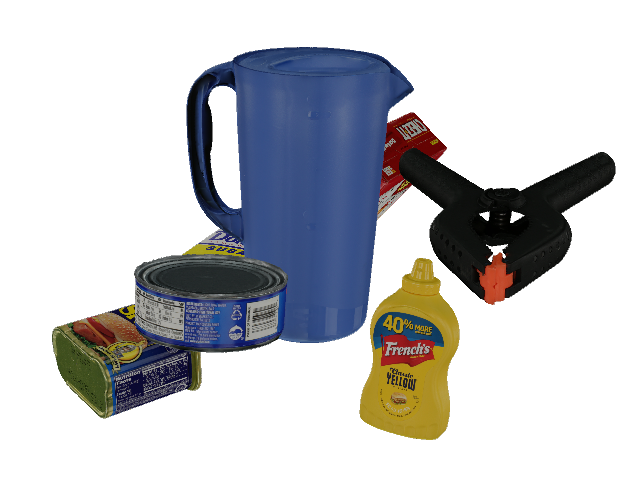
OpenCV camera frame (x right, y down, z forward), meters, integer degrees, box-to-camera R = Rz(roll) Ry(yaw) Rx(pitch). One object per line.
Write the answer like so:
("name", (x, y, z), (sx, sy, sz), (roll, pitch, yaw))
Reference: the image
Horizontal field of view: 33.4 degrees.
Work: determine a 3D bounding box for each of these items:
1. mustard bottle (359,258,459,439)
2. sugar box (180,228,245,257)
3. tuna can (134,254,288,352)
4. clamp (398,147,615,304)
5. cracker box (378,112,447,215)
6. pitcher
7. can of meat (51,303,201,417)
("mustard bottle", (0.100, 0.113, 1.152), (0.096, 0.192, 0.058), (12, 14, 24))
("sugar box", (-0.106, 0.039, 1.125), (0.093, 0.048, 0.176), (14, 31, 23))
("tuna can", (-0.062, 0.034, 0.600), (0.086, 0.034, 0.086), (3, 13, -1))
("clamp", (0.119, -0.020, 0.758), (0.165, 0.036, 0.209), (4, 28, 17))
("cracker box", (0.030, -0.046, 1.263), (0.214, 0.072, 0.163), (-47, -9, 34))
("pitcher", (-0.020, -0.041, 0.915), (0.144, 0.243, 0.149), (-15, 25, -39))
("can of meat", (-0.159, 0.095, 0.869), (0.083, 0.057, 0.102), (-17, 29, -34))
